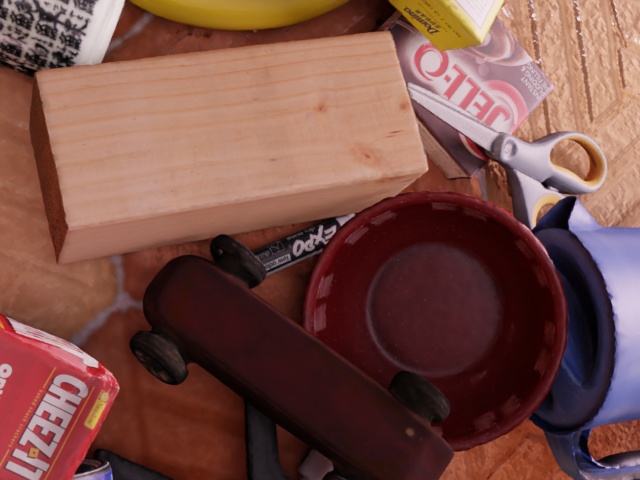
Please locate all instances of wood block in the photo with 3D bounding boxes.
[{"bbox_3d":[-0.056,-0.054,0.621,0.205,0.091,0.090,-11,79,-19],"label":"wood block"}]

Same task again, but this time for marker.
[{"bbox_3d":[-0.004,0.001,0.682,0.121,0.020,0.020,-23,96,-19],"label":"marker"}]

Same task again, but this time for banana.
[{"bbox_3d":[-0.054,-0.163,0.661,0.197,0.037,0.069,5,87,-19],"label":"banana"}]

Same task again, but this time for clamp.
[{"bbox_3d":[-0.038,0.153,0.634,0.120,0.039,0.171,-42,80,-14],"label":"clamp"}]

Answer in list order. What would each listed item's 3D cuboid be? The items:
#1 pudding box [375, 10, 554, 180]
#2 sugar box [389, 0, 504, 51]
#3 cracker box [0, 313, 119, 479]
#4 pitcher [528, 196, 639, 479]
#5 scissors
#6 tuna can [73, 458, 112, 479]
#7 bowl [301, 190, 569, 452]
[{"bbox_3d":[0.087,-0.109,0.707,0.113,0.039,0.090,46,75,-12],"label":"pudding box"},{"bbox_3d":[0.096,-0.216,0.664,0.093,0.048,0.176,39,68,-30],"label":"sugar box"},{"bbox_3d":[-0.216,0.042,0.531,0.213,0.164,0.072,30,81,-16],"label":"cracker box"},{"bbox_3d":[0.248,0.063,0.715,0.242,0.149,0.145,-2,45,-22],"label":"pitcher"},{"bbox_3d":[0.119,-0.040,0.695,0.201,0.016,0.096,5,98,-39],"label":"scissors"},{"bbox_3d":[-0.157,0.143,0.589,0.086,0.086,0.034,-3,87,-19],"label":"tuna can"},{"bbox_3d":[0.071,0.048,0.669,0.162,0.055,0.162,1,96,8],"label":"bowl"}]
